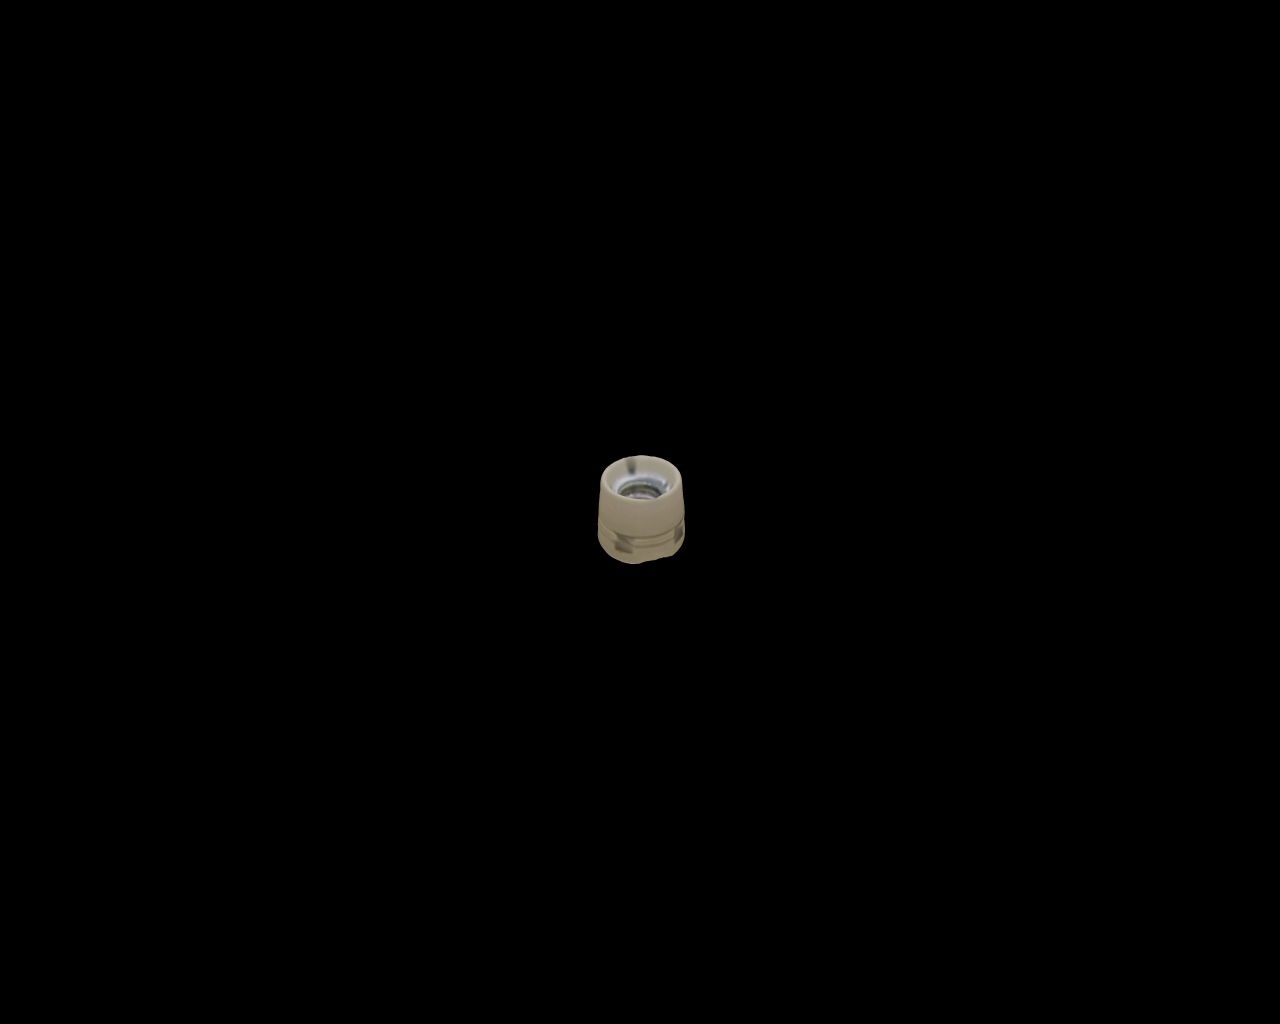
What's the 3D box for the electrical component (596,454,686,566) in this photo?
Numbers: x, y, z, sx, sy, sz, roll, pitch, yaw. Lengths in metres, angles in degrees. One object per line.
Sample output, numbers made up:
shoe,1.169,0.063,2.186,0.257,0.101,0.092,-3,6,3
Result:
electrical component,0.001,-0.003,0.650,0.055,0.047,0.055,0,37,0
